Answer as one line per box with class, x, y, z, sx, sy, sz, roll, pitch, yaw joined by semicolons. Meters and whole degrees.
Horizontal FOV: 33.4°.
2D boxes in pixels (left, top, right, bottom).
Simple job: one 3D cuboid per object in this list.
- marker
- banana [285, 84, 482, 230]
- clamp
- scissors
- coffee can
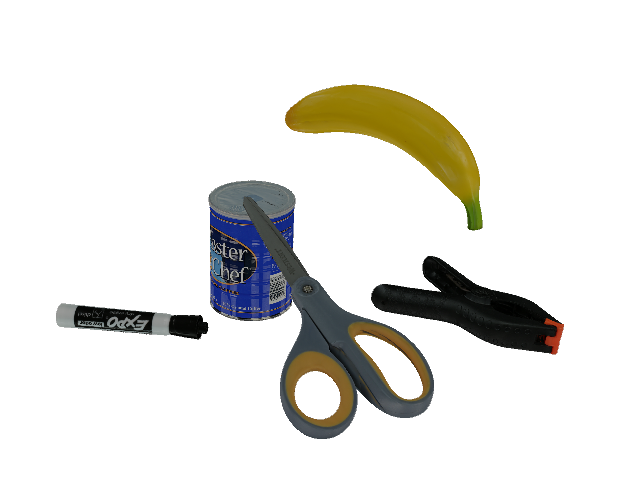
marker;-0.147;0.063;0.834;0.121;0.020;0.020;4;1;11
banana;0.049;-0.080;0.806;0.198;0.070;0.037;33;21;33
clamp;0.144;0.058;0.991;0.172;0.039;0.120;19;30;17
scissors;-0.018;0.047;0.650;0.096;0.016;0.202;-33;54;-27
coffee can;-0.083;0.011;1.286;0.103;0.140;0.103;2;26;-1
